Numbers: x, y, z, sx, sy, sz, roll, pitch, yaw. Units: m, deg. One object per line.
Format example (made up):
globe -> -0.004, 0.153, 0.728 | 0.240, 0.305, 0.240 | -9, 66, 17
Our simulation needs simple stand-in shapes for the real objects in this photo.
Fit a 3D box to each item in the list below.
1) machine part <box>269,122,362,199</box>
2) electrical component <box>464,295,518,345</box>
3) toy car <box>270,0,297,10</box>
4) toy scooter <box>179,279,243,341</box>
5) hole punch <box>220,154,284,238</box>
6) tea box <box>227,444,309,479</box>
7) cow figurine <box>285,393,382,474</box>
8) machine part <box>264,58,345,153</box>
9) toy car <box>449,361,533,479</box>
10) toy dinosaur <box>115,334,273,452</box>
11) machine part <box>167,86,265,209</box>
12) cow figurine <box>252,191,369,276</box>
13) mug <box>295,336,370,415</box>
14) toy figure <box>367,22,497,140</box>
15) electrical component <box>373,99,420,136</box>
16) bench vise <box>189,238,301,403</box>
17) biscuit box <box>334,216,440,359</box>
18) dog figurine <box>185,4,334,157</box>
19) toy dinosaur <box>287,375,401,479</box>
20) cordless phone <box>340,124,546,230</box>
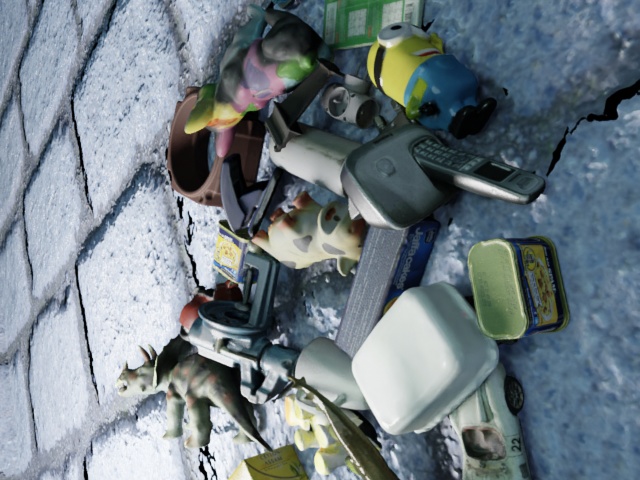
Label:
machine part -> 0.004, -0.115, 0.760 | 0.244, 0.079, 0.079 | 28, 110, 44
electrical component -> 0.165, 0.086, 0.607 | 0.102, 0.045, 0.078 | -27, 98, 47
toy car -> -0.075, -0.454, 0.831 | 0.109, 0.103, 0.161 | -25, 73, 44
toy scooter -> -0.189, 0.128, 0.972 | 0.184, 0.075, 0.135 | 11, 98, 44
hole punch -> -0.116, -0.074, 0.843 | 0.142, 0.092, 0.115 | -98, 28, -74
tea box -> -0.104, 0.407, 0.856 | 0.068, 0.098, 0.169 | 54, 125, 32
cow figurine -> 0.013, 0.252, 0.747 | 0.167, 0.098, 0.068 | -163, 71, -65
machine part -> -0.026, -0.190, 0.742 | 0.139, 0.039, 0.084 | -44, 40, 24
toy car -> 0.184, 0.226, 0.572 | 0.073, 0.056, 0.201 | -19, 75, 46
toy dinosaur -> -0.210, 0.263, 0.970 | 0.405, 0.131, 0.192 | -11, 82, 41
machine part -> -0.196, -0.168, 0.974 | 0.202, 0.087, 0.200 | 26, 108, 43
cow figurine -> -0.002, -0.002, 0.745 | 0.085, 0.127, 0.195 | -57, 17, -26
mug -> 0.025, 0.187, 0.715 | 0.107, 0.109, 0.080 | 9, 122, 38
toy figure -> 0.121, -0.184, 0.630 | 0.089, 0.082, 0.180 | -53, 56, 31
electrical component -> 0.103, -0.133, 0.690 | 0.063, 0.021, 0.094 | -42, 59, 38
bench vise -> -0.099, 0.121, 0.832 | 0.224, 0.129, 0.240 | 18, 102, 33
biscuit box -> 0.083, 0.057, 0.682 | 0.063, 0.059, 0.202 | 33, 114, 44
dog figurine -> -0.103, -0.224, 0.802 | 0.192, 0.108, 0.219 | 35, 92, 42
toy dinosaur -> 0.122, 0.328, 0.545 | 0.198, 0.105, 0.471 | -34, 86, 52
cordless phone -> 0.129, -0.054, 0.576 | 0.184, 0.146, 0.088 | 24, 133, 39
